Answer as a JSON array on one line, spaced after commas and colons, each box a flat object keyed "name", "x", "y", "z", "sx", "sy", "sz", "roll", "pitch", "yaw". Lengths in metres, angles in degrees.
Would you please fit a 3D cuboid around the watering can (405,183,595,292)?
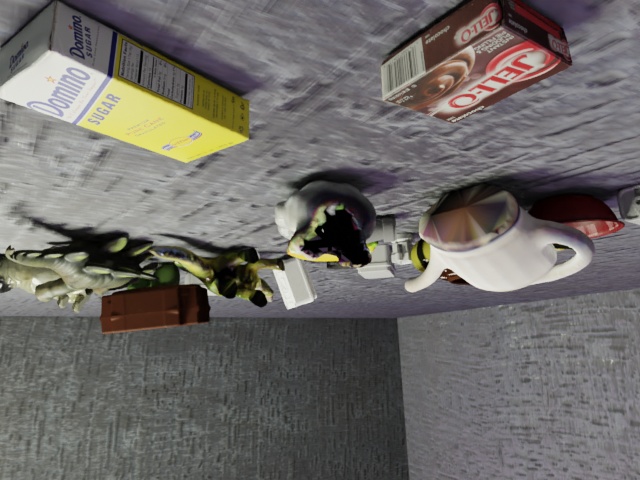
[{"name": "watering can", "x": 0.234, "y": 0.020, "z": 0.814, "sx": 0.345, "sy": 0.106, "sz": 0.221, "roll": -14, "pitch": 139, "yaw": 41}]

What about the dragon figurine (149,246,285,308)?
[{"name": "dragon figurine", "x": -0.241, "y": 0.074, "z": 1.152, "sx": 0.242, "sy": 0.124, "sz": 0.406, "roll": -5, "pitch": 158, "yaw": 46}]

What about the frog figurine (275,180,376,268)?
[{"name": "frog figurine", "x": 0.002, "y": -0.037, "z": 0.735, "sx": 0.138, "sy": 0.120, "sz": 0.162, "roll": -8, "pitch": -156, "yaw": -12}]
